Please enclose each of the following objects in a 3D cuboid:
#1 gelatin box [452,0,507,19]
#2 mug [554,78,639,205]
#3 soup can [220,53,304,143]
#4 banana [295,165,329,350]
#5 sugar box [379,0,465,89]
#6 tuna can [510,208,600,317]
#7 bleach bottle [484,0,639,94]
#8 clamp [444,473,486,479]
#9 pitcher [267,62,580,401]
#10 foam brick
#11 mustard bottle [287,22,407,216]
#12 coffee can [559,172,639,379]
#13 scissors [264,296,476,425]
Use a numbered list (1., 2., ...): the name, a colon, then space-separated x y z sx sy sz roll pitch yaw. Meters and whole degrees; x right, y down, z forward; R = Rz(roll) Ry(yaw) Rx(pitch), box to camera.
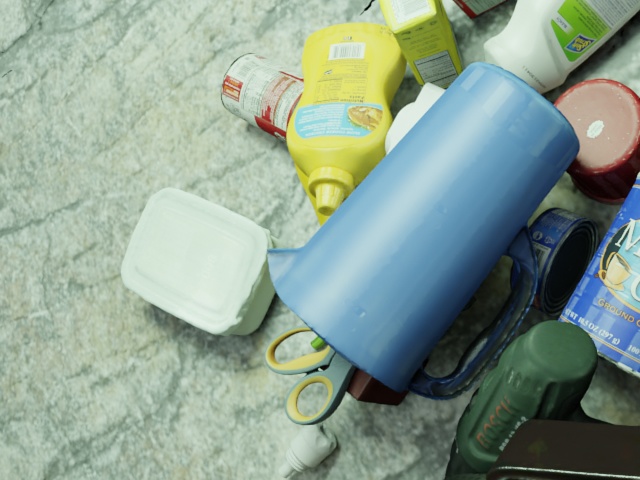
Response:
1. gelatin box: 0.156 -0.244 0.961 0.089 0.073 0.030 -25 67 24
2. mug: 0.225 -0.084 0.879 0.117 0.081 0.093 11 85 32
3. soup can: -0.041 -0.139 1.059 0.102 0.068 0.068 30 95 33
4. banana: 0.010 0.002 1.015 0.070 0.037 0.198 -12 73 27
5. sugar box: 0.089 -0.188 0.927 0.048 0.176 0.093 -18 71 15
6. tuna can: 0.192 0.017 0.874 0.034 0.086 0.086 26 93 34
7. bleach bottle: 0.220 -0.213 0.901 0.251 0.102 0.068 -46 31 15
8. clamp: 0.105 0.243 0.854 0.165 0.036 0.210 48 138 32
9. pitcher: 0.092 -0.006 0.817 0.243 0.149 0.145 -50 47 1
10. foam brick: 0.048 0.110 0.945 0.053 0.078 0.051 37 99 33
11. mustard bottle: 0.021 -0.106 0.954 0.096 0.058 0.191 1 58 16
12. coffee can: 0.259 0.032 0.821 0.103 0.102 0.140 31 96 32
13. scissors: 0.039 0.104 0.894 0.202 0.016 0.096 -9 74 31
